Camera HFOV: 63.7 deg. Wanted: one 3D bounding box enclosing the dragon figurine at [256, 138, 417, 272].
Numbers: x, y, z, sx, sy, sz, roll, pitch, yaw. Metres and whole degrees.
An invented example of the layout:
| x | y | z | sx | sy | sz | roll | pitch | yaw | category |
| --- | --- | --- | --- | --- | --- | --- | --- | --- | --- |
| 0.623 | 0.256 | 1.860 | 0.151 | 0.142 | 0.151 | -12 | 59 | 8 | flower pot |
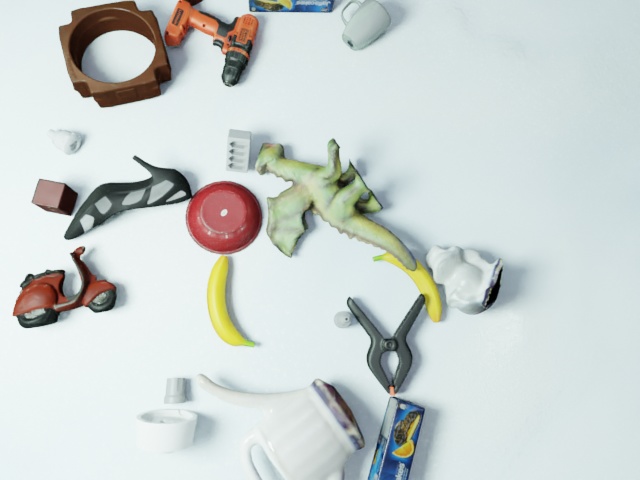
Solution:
| x | y | z | sx | sy | sz | roll | pitch | yaw | category |
| --- | --- | --- | --- | --- | --- | --- | --- | --- | --- |
| 0.003 | -0.055 | 1.095 | 0.242 | 0.121 | 0.413 | -32 | 82 | 3 | dragon figurine |

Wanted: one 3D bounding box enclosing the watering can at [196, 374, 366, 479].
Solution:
| x | y | z | sx | sy | sz | roll | pitch | yaw | category |
| --- | --- | --- | --- | --- | --- | --- | --- | --- | --- |
| -0.061 | 0.346 | 0.970 | 0.226 | 0.103 | 0.349 | -34 | 85 | -16 | watering can |

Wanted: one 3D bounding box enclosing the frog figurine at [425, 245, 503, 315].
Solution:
| x | y | z | sx | sy | sz | roll | pitch | yaw | category |
| --- | --- | --- | --- | --- | --- | --- | --- | --- | --- |
| 0.302 | 0.082 | 1.108 | 0.160 | 0.121 | 0.138 | 17 | 83 | 32 | frog figurine |
